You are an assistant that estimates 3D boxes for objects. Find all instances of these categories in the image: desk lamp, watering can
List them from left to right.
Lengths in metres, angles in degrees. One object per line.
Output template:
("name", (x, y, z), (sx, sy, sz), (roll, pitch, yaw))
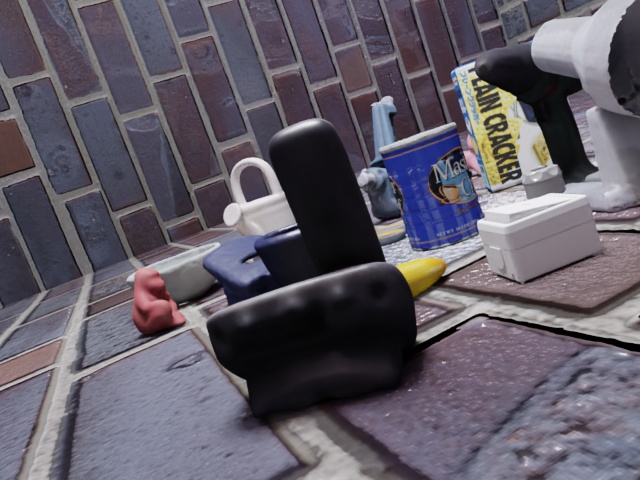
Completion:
("watering can", (-0.102, -0.051, 1.021), (0.101, 0.194, 0.173), (-18, 9, 9))
("desk lamp", (0.306, -0.144, 0.607), (0.118, 0.213, 0.203), (-21, 9, -9))

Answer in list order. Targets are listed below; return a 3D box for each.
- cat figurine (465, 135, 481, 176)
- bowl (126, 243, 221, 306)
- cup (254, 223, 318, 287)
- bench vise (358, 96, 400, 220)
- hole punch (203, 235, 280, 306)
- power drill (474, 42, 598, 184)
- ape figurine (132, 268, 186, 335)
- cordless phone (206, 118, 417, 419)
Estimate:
("cat figurine", (0.329, -0.195, 1.219), (0.127, 0.118, 0.067), (-13, 11, 38))
("bowl", (-0.237, 0.067, 0.979), (0.167, 0.075, 0.167), (-19, 8, 3))
("cup", (-0.005, 0.026, 0.642), (0.117, 0.095, 0.092), (-17, 9, 20))
("bench vise", (0.140, -0.162, 1.088), (0.121, 0.220, 0.208), (-16, 9, 24))
("hole punch", (-0.078, 0.040, 0.734), (0.109, 0.091, 0.100), (-27, 11, -39))
("power drill", (0.301, -0.162, 0.758), (0.230, 0.208, 0.075), (-27, 11, -39))
("ape figurine", (-0.236, 0.083, 0.816), (0.076, 0.092, 0.078), (-18, 9, 11))
("cordless phone", (-0.019, 0.018, 0.411), (0.147, 0.185, 0.094), (-19, 9, 8))
